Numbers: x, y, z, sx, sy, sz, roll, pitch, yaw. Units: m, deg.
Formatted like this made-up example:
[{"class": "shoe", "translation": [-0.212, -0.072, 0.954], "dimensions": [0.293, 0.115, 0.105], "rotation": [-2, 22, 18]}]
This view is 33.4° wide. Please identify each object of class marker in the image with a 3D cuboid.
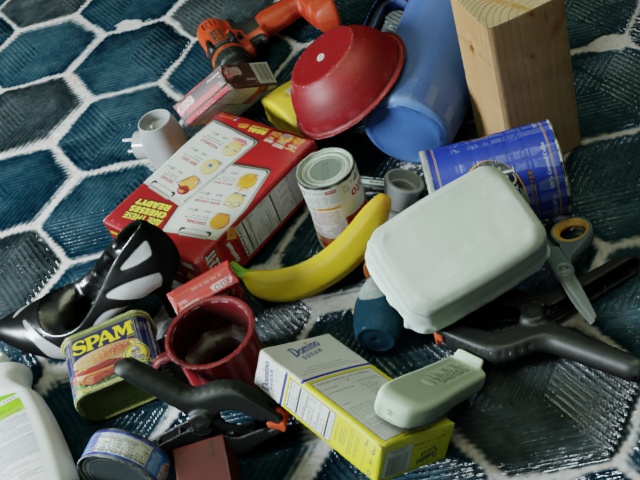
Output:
[{"class": "marker", "translation": [0.080, -0.061, 1.230], "dimensions": [0.121, 0.020, 0.020], "rotation": [9, 50, 28]}]

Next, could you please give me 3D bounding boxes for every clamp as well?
[{"class": "clamp", "translation": [-0.118, 0.160, 1.020], "dimensions": [0.171, 0.120, 0.039], "rotation": [-8, 29, 8]}, {"class": "clamp", "translation": [0.214, 0.074, 1.031], "dimensions": [0.210, 0.036, 0.164], "rotation": [-3, 36, 23]}]

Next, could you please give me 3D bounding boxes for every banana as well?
[{"class": "banana", "translation": [-0.003, 0.019, 1.142], "dimensions": [0.198, 0.069, 0.037], "rotation": [-24, 7, 13]}]

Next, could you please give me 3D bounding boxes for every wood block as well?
[{"class": "wood block", "translation": [0.215, -0.184, 1.165], "dimensions": [0.090, 0.206, 0.091], "rotation": [-26, 44, -5]}]

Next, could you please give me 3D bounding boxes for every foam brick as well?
[{"class": "foam brick", "translation": [-0.100, 0.230, 0.985], "dimensions": [0.053, 0.051, 0.078], "rotation": [-17, 43, 2]}]

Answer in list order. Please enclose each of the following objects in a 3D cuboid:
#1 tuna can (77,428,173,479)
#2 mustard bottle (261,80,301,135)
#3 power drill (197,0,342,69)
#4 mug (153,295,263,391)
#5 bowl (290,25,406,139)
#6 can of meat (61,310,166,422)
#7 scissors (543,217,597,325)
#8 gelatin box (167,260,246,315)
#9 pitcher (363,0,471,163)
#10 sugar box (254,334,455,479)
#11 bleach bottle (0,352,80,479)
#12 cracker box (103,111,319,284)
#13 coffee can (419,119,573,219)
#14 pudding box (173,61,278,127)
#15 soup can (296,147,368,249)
[{"class": "tuna can", "translation": [-0.183, 0.215, 1.006], "dimensions": [0.086, 0.086, 0.033], "rotation": [2, 47, 23]}, {"class": "mustard bottle", "translation": [0.026, -0.199, 1.358], "dimensions": [0.191, 0.058, 0.096], "rotation": [-34, 40, -14]}, {"class": "power drill", "translation": [-0.067, -0.284, 1.480], "dimensions": [0.187, 0.057, 0.184], "rotation": [-26, 43, -6]}, {"class": "mug", "translation": [-0.110, 0.121, 1.075], "dimensions": [0.117, 0.081, 0.093], "rotation": [-21, 43, 0]}, {"class": "bowl", "translation": [0.019, -0.196, 1.238], "dimensions": [0.162, 0.055, 0.162], "rotation": [-31, 36, 26]}, {"class": "can of meat", "translation": [-0.214, 0.134, 1.121], "dimensions": [0.102, 0.057, 0.084], "rotation": [-23, 46, -2]}, {"class": "scissors", "translation": [0.253, 0.022, 1.045], "dimensions": [0.096, 0.016, 0.202], "rotation": [-23, 26, -10]}, {"class": "gelatin box", "translation": [-0.118, 0.063, 1.132], "dimensions": [0.073, 0.089, 0.030], "rotation": [-29, 73, -9]}, {"class": "pitcher", "translation": [0.129, -0.214, 1.288], "dimensions": [0.149, 0.145, 0.242], "rotation": [-23, 34, 49]}, {"class": "sugar box", "translation": [0.028, 0.152, 0.993], "dimensions": [0.093, 0.048, 0.176], "rotation": [-8, 27, -41]}, {"class": "bleach bottle", "translation": [-0.304, 0.200, 1.085], "dimensions": [0.102, 0.068, 0.251], "rotation": [-26, 41, -6]}, {"class": "cracker box", "translation": [-0.120, -0.047, 1.254], "dimensions": [0.164, 0.072, 0.213], "rotation": [21, 58, 38]}, {"class": "coffee can", "translation": [0.184, -0.061, 1.130], "dimensions": [0.140, 0.103, 0.103], "rotation": [-14, 44, 7]}, {"class": "pudding box", "translation": [-0.118, -0.184, 1.348], "dimensions": [0.090, 0.039, 0.113], "rotation": [-34, -8, 30]}, {"class": "soup can", "translation": [0.018, -0.043, 1.175], "dimensions": [0.068, 0.102, 0.068], "rotation": [-11, 43, 10]}]
